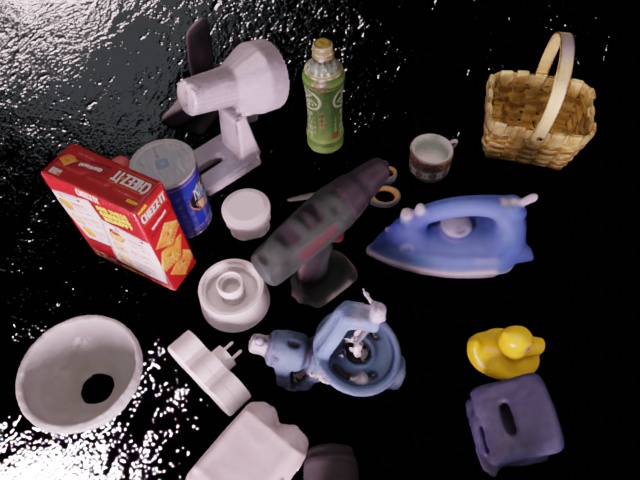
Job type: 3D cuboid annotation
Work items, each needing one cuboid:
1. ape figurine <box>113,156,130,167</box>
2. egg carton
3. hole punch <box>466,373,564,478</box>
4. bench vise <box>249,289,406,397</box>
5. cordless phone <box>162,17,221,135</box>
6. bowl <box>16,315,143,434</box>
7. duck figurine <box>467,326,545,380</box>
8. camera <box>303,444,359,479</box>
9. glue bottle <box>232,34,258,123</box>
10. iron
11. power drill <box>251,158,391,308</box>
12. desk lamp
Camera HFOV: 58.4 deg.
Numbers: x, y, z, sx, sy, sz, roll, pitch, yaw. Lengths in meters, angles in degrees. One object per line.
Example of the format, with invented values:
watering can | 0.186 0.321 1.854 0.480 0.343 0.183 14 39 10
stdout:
ape figurine | -0.330 -0.110 0.984 0.078 0.092 0.076 -39 64 -21
egg carton | -0.091 0.288 0.730 0.107 0.069 0.150 32 63 21
hole punch | 0.248 0.238 0.742 0.101 0.091 0.108 -7 57 -3
bench vise | 0.013 0.142 0.733 0.207 0.220 0.121 -11 57 -6
cordless phone | -0.237 -0.302 1.052 0.094 0.185 0.148 21 60 15
bowl | -0.322 0.193 0.795 0.167 0.075 0.167 -1 57 1
duck figurine | 0.263 0.149 0.803 0.104 0.086 0.077 8 57 7
camera | 0.031 0.318 0.688 0.143 0.101 0.137 -2 57 0
glue bottle | -0.143 -0.303 1.058 0.037 0.173 0.078 -12 57 -6
iron | 0.202 -0.022 0.883 0.258 0.141 0.118 -3 57 0
power drill | 0.008 0.003 0.832 0.230 0.208 0.075 -37 63 -20
desk lamp | -0.152 -0.214 0.975 0.203 0.214 0.117 -38 63 -21
